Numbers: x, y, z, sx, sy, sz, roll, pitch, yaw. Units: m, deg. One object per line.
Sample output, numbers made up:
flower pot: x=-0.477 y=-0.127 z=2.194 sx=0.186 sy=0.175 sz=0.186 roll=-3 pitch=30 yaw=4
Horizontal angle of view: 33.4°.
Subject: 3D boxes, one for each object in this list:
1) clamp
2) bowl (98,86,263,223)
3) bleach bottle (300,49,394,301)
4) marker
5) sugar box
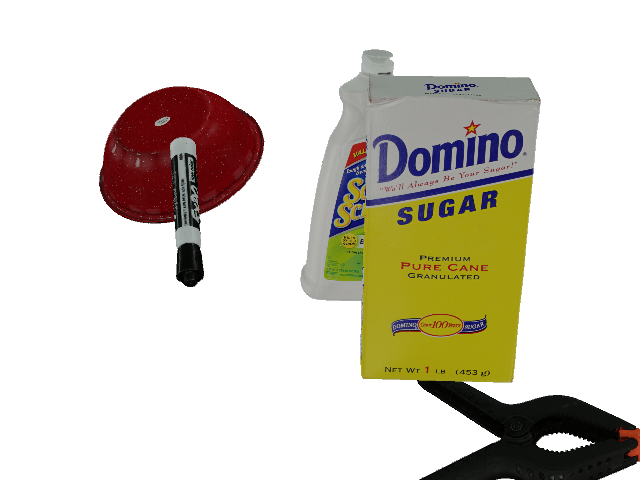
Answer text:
clamp: x=0.161 y=0.177 z=0.902 sx=0.210 sy=0.036 sz=0.164 roll=3 pitch=41 yaw=23
bowl: x=-0.136 y=-0.091 z=0.981 sx=0.162 sy=0.162 sz=0.055 roll=0 pitch=-41 yaw=18
bleach bottle: x=0.038 y=-0.064 z=1.062 sx=0.102 sy=0.251 sz=0.068 roll=1 pitch=25 yaw=-7
marker: x=-0.093 y=-0.020 z=0.744 sx=0.020 sy=0.121 sz=0.020 roll=-6 pitch=-34 yaw=-4
sugar box: x=0.070 y=-0.004 z=0.610 sx=0.093 sy=0.176 sz=0.048 roll=0 pitch=27 yaw=2
